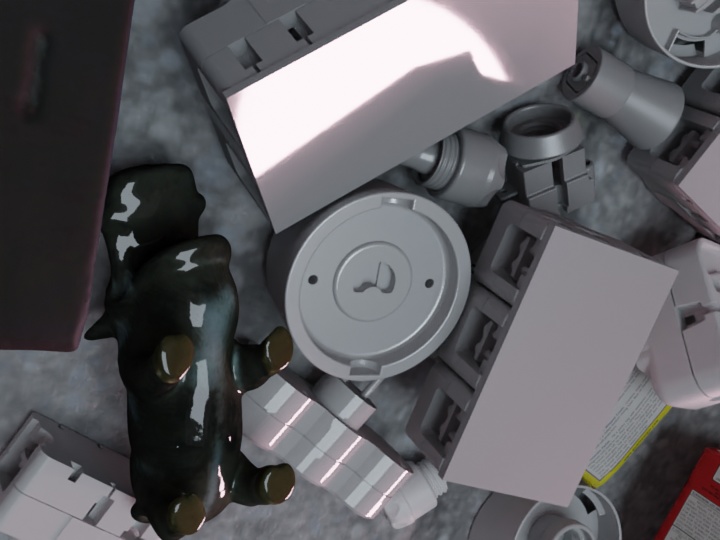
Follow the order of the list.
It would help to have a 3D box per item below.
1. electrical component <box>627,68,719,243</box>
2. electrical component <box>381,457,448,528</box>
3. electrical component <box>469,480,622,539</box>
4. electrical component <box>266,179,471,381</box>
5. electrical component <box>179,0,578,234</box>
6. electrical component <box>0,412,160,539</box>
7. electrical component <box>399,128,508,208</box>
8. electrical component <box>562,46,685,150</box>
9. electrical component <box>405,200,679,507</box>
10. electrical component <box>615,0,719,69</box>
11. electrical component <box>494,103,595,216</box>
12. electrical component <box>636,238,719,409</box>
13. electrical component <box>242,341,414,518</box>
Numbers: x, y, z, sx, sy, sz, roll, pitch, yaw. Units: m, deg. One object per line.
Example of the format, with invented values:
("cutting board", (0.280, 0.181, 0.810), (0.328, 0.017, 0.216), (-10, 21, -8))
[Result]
("electrical component", (0.248, -0.096, 0.667), (0.089, 0.062, 0.150), (36, 94, -31))
("electrical component", (0.039, 0.136, 0.686), (0.061, 0.035, 0.035), (-30, 120, -13))
("electrical component", (0.128, 0.185, 0.742), (0.099, 0.064, 0.099), (-3, 98, -24))
("electrical component", (0.000, 0.000, 0.597), (0.108, 0.060, 0.108), (-9, 114, -21))
("electrical component", (0.014, -0.112, 0.532), (0.186, 0.060, 0.105), (-30, 149, -10))
("electrical component", (-0.155, 0.128, 0.587), (0.089, 0.050, 0.055), (35, 94, -31))
("electrical component", (0.048, -0.061, 0.604), (0.062, 0.043, 0.043), (13, 105, -26))
("electrical component", (0.152, -0.104, 0.634), (0.065, 0.044, 0.044), (23, 100, -25))
("electrical component", (0.098, 0.047, 0.608), (0.089, 0.062, 0.150), (17, 102, -26))
("electrical component", (0.199, -0.166, 0.615), (0.099, 0.064, 0.099), (-9, 114, -21))
("electrical component", (0.107, -0.063, 0.628), (0.066, 0.048, 0.055), (-23, 126, -14))
("electrical component", (0.206, 0.036, 0.669), (0.059, 0.095, 0.054), (-25, 154, 37))
("electrical component", (-0.016, 0.082, 0.629), (0.073, 0.052, 0.138), (-49, 121, 1))
